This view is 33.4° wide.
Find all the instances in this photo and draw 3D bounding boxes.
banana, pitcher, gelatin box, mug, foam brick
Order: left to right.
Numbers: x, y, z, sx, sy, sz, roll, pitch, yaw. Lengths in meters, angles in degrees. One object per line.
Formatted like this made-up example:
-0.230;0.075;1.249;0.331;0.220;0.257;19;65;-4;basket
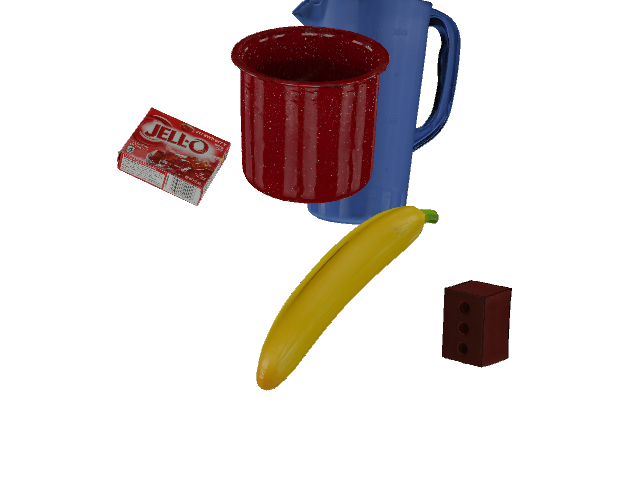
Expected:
-0.143;-0.083;1.042;0.089;0.073;0.030;25;-43;1;gelatin box
-0.001;-0.080;0.653;0.093;0.081;0.117;18;35;25;mug
0.017;0.037;0.818;0.037;0.198;0.069;43;-5;38;banana
0.056;-0.143;1.153;0.149;0.243;0.144;8;11;25;pitcher
0.162;0.086;1.108;0.053;0.078;0.051;11;17;41;foam brick
